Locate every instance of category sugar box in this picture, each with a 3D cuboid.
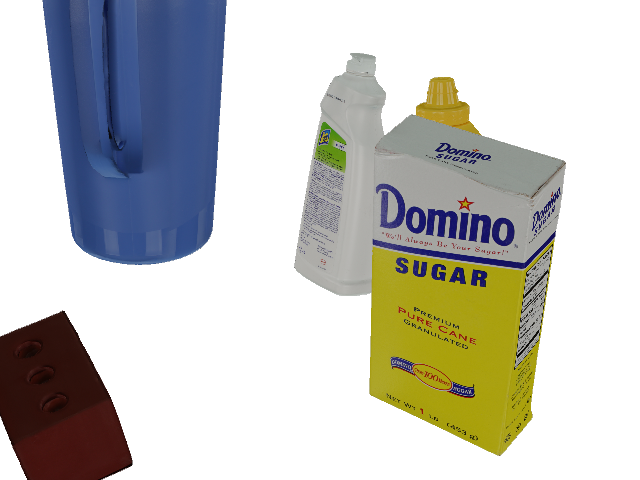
[{"bbox_3d":[0.075,0.027,0.584,0.093,0.176,0.048,21,43,29],"label":"sugar box"}]

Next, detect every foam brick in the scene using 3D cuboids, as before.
[{"bbox_3d":[-0.140,0.087,0.557,0.053,0.051,0.078,-23,42,-19],"label":"foam brick"}]

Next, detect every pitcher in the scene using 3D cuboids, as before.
[{"bbox_3d":[-0.133,-0.105,0.762,0.149,0.243,0.145,-17,32,-35],"label":"pitcher"}]

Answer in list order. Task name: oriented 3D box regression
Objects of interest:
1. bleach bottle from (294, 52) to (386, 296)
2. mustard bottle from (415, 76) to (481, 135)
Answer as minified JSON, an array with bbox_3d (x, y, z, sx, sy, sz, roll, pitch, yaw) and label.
[{"bbox_3d":[0.032,-0.074,1.153,0.067,0.251,0.103,-7,23,-39],"label":"bleach bottle"},{"bbox_3d":[0.097,-0.032,0.838,0.058,0.192,0.096,3,19,21],"label":"mustard bottle"}]
